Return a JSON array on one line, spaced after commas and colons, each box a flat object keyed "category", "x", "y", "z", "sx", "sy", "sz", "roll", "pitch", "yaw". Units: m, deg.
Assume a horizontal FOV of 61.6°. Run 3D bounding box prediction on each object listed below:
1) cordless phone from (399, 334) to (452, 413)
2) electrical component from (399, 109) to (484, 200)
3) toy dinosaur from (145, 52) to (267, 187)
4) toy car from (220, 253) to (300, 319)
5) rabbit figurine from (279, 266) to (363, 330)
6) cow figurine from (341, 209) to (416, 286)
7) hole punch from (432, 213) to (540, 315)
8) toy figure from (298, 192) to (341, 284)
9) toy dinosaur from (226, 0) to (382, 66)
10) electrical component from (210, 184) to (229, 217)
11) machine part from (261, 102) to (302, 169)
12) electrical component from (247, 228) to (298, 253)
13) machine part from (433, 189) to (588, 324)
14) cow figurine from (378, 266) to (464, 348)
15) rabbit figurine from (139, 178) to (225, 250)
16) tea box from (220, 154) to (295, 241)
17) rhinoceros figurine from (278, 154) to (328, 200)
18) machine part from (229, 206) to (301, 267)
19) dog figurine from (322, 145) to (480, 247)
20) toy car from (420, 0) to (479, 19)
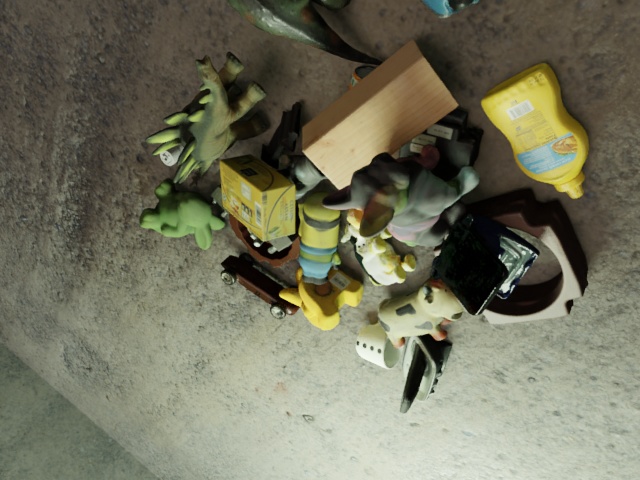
[{"category": "cordless phone", "x": 0.190, "y": 0.285, "z": 1.063, "sx": 0.089, "sy": 0.184, "sz": 0.146, "roll": 19, "pitch": 132, "yaw": 15}, {"category": "electrical component", "x": 0.184, "y": -0.138, "z": 0.829, "sx": 0.115, "sy": 0.058, "sz": 0.134, "roll": 20, "pitch": 132, "yaw": 17}, {"category": "toy dinosaur", "x": -0.200, "y": -0.190, "z": 0.948, "sx": 0.105, "sy": 0.198, "sz": 0.471, "roll": 52, "pitch": 169, "yaw": 4}, {"category": "toy car", "x": -0.133, "y": 0.104, "z": 1.205, "sx": 0.202, "sy": 0.089, "sz": 0.053, "roll": 31, "pitch": 132, "yaw": 8}, {"category": "rabbit figurine", "x": -0.005, "y": 0.132, "z": 1.130, "sx": 0.162, "sy": 0.122, "sz": 0.173, "roll": 27, "pitch": 153, "yaw": 18}, {"category": "cow figurine", "x": 0.094, "y": 0.011, "z": 1.001, "sx": 0.167, "sy": 0.068, "sz": 0.098, "roll": 52, "pitch": 141, "yaw": -10}, {"category": "hole punch", "x": 0.242, "y": 0.031, "z": 0.793, "sx": 0.116, "sy": 0.092, "sz": 0.142, "roll": 54, "pitch": 147, "yaw": 31}, {"category": "toy figure", "x": 0.002, "y": -0.003, "z": 1.012, "sx": 0.082, "sy": 0.089, "sz": 0.180, "roll": 2, "pitch": 107, "yaw": -19}, {"category": "toy dinosaur", "x": -0.090, "y": -0.357, "z": 0.747, "sx": 0.405, "sy": 0.192, "sz": 0.131, "roll": 38, "pitch": 138, "yaw": 5}, {"category": "electrical component", "x": -0.200, "y": -0.088, "z": 1.150, "sx": 0.063, "sy": 0.021, "sz": 0.094, "roll": 47, "pitch": 135, "yaw": -7}, {"category": "machine part", "x": -0.068, "y": -0.179, "z": 0.961, "sx": 0.039, "sy": 0.084, "sz": 0.139, "roll": 10, "pitch": 154, "yaw": -23}, {"category": "electrical component", "x": -0.091, "y": -0.013, "z": 1.037, "sx": 0.102, "sy": 0.045, "sz": 0.078, "roll": -23, "pitch": 105, "yaw": 44}, {"category": "machine part", "x": 0.303, "y": 0.030, "z": 0.859, "sx": 0.201, "sy": 0.087, "sz": 0.201, "roll": -17, "pitch": 111, "yaw": 41}, {"category": "cow figurine", "x": 0.192, "y": 0.126, "z": 1.013, "sx": 0.195, "sy": 0.085, "sz": 0.127, "roll": -22, "pitch": 116, "yaw": 42}, {"category": "rabbit figurine", "x": -0.288, "y": -0.049, "z": 1.154, "sx": 0.159, "sy": 0.121, "sz": 0.170, "roll": 44, "pitch": 153, "yaw": -26}, {"category": "tea box", "x": -0.112, "y": -0.078, "z": 0.949, "sx": 0.170, "sy": 0.068, "sz": 0.098, "roll": 40, "pitch": 136, "yaw": 47}, {"category": "rhinoceros figurine", "x": -0.015, "y": -0.119, "z": 0.944, "sx": 0.190, "sy": 0.112, "sz": 0.073, "roll": -27, "pitch": 78, "yaw": 56}, {"category": "machine part", "x": -0.102, "y": -0.029, "z": 1.106, "sx": 0.180, "sy": 0.056, "sz": 0.179, "roll": 19, "pitch": 132, "yaw": 23}, {"category": "dog figurine", "x": 0.104, "y": -0.045, "z": 0.750, "sx": 0.109, "sy": 0.219, "sz": 0.191, "roll": 45, "pitch": 140, "yaw": 29}, {"category": "toy car", "x": 0.181, "y": -0.351, "z": 0.631, "sx": 0.109, "sy": 0.103, "sz": 0.161, "roll": 48, "pitch": 131, "yaw": -4}]
